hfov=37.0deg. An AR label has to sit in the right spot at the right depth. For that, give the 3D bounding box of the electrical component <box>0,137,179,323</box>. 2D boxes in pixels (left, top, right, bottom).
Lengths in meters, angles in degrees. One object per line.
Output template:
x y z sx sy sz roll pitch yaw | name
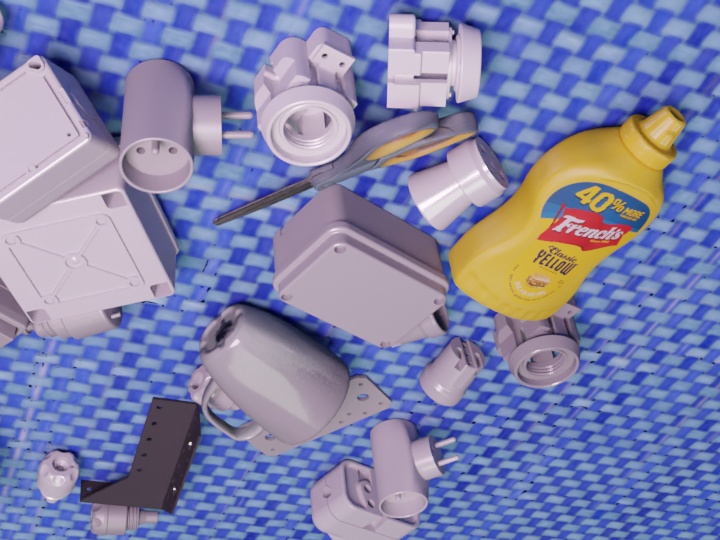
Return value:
-0.191 -0.025 0.726 0.109 0.056 0.108 -12 137 5 | electrical component

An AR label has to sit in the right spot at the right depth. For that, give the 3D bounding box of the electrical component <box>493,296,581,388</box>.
0.144 0.057 0.862 0.058 0.057 0.078 22 130 -28 | electrical component

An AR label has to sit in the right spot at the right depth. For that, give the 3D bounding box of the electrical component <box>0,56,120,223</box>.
-0.203 -0.072 0.646 0.096 0.061 0.061 -34 171 5 | electrical component

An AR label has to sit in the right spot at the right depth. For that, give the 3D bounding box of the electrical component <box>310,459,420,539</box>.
0.002 0.227 1.028 0.095 0.053 0.059 26 128 -31 | electrical component

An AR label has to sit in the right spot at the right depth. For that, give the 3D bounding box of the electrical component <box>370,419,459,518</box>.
0.050 0.170 0.956 0.079 0.077 0.043 -22 135 15 | electrical component

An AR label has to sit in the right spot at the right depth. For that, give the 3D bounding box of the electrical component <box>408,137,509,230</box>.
0.067 -0.059 0.735 0.055 0.045 0.045 -31 133 22 | electrical component

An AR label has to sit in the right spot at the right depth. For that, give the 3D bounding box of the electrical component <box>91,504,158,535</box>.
-0.222 0.233 1.016 0.061 0.035 0.035 4 136 -16 | electrical component

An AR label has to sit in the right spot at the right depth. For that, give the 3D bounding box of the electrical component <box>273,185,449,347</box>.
0.000 0.000 0.780 0.113 0.057 0.078 27 127 -32 | electrical component

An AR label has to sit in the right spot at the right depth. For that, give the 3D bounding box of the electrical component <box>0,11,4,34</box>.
-0.256 -0.128 0.616 0.079 0.043 0.077 19 131 -27 | electrical component

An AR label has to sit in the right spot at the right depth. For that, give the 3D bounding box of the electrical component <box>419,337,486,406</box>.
0.078 0.084 0.896 0.040 0.040 0.046 18 125 -25 | electrical component

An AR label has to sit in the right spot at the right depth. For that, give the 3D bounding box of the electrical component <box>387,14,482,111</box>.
0.045 -0.127 0.659 0.055 0.048 0.066 2 137 1 | electrical component

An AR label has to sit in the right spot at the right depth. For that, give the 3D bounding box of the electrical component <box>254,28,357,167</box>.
-0.033 -0.102 0.666 0.058 0.057 0.078 21 130 -28 | electrical component

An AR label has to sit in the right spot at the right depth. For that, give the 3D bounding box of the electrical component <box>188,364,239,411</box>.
-0.109 0.101 0.890 0.061 0.035 0.035 27 127 -34 | electrical component

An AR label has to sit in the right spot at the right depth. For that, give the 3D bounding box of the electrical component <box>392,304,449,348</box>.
0.041 0.038 0.841 0.046 0.040 0.040 -20 136 21 | electrical component

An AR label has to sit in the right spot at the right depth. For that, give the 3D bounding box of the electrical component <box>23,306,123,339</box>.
-0.213 0.032 0.796 0.078 0.040 0.040 -16 137 9 | electrical component

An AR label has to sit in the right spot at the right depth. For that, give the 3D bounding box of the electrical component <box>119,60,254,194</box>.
-0.105 -0.088 0.656 0.079 0.077 0.044 -1 137 -7 | electrical component

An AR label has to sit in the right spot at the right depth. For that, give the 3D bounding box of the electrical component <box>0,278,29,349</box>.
-0.289 0.033 0.772 0.096 0.061 0.062 -33 132 25 | electrical component

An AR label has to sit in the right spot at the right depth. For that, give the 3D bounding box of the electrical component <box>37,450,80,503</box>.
-0.272 0.189 0.962 0.035 0.035 0.061 9 137 -18 | electrical component
